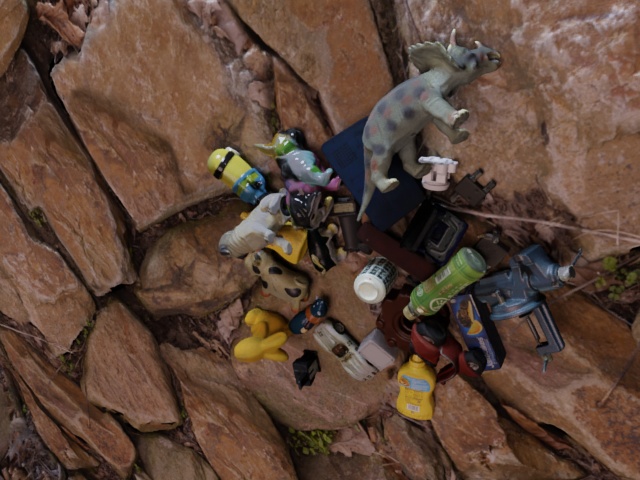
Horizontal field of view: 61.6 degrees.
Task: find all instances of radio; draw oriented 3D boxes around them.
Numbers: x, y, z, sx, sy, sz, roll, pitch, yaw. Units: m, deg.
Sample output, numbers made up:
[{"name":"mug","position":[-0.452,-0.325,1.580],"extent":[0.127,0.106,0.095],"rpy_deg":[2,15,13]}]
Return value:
[{"name":"radio","position":[0.119,-0.146,1.155],"extent":[0.131,0.073,0.229],"rpy_deg":[-35,96,18]}]

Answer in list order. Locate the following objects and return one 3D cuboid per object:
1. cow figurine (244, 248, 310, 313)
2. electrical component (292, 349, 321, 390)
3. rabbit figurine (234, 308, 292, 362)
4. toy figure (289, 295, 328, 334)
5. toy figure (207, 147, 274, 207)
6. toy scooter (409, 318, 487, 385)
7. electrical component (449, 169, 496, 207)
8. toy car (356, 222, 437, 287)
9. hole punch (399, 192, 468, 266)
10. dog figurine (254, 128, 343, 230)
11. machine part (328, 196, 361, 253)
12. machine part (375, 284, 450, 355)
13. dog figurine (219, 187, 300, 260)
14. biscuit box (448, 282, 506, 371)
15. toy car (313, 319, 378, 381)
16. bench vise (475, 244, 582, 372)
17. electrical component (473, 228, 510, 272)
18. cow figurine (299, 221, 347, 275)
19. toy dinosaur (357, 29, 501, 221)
[{"name":"cow figurine","position":[-0.116,0.092,1.415],"extent":[0.195,0.085,0.127],"rpy_deg":[27,130,17]},{"name":"electrical component","position":[-0.045,0.366,1.489],"extent":[0.048,0.119,0.074],"rpy_deg":[1,116,28]},{"name":"rabbit figurine","position":[-0.157,0.284,1.478],"extent":[0.163,0.173,0.121],"rpy_deg":[13,115,28]},{"name":"toy figure","position":[-0.025,0.201,1.433],"extent":[0.154,0.058,0.064],"rpy_deg":[-41,68,40]},{"name":"toy figure","position":[-0.199,-0.155,1.333],"extent":[0.180,0.089,0.082],"rpy_deg":[47,119,4]},{"name":"toy scooter","position":[0.275,0.267,1.228],"extent":[0.184,0.075,0.135],"rpy_deg":[34,132,8]},{"name":"electrical component","position":[0.316,-0.101,1.117],"extent":[0.063,0.021,0.094],"rpy_deg":[44,126,3]},{"name":"toy car","position":[0.178,0.026,1.238],"extent":[0.202,0.053,0.089],"rpy_deg":[33,110,12]},{"name":"hole punch","position":[0.241,-0.018,1.139],"extent":[0.092,0.116,0.142],"rpy_deg":[22,106,-10]},{"name":"dog figurine","position":[-0.062,-0.148,1.235],"extent":[0.219,0.108,0.191],"rpy_deg":[32,102,24]},{"name":"machine part","position":[0.068,-0.037,1.278],"extent":[0.084,0.039,0.138],"rpy_deg":[-9,107,23]},{"name":"machine part","position":[0.223,0.194,1.295],"extent":[0.180,0.056,0.179],"rpy_deg":[11,118,22]},{"name":"dog figurine","position":[-0.158,-0.040,1.310],"extent":[0.191,0.172,0.121],"rpy_deg":[-2,147,35]},{"name":"biscuit box","position":[0.357,0.198,1.218],"extent":[0.059,0.063,0.202],"rpy_deg":[-17,105,35]},{"name":"toy car","position":[0.069,0.294,1.429],"extent":[0.202,0.056,0.073],"rpy_deg":[45,126,3]},{"name":"bench vise","position":[0.439,0.135,1.096],"extent":[0.224,0.129,0.240],"rpy_deg":[-24,90,40]},{"name":"electrical component","position":[0.354,0.024,1.144],"extent":[0.078,0.045,0.102],"rpy_deg":[44,127,5]},{"name":"cow figurine","position":[-0.005,-0.005,1.296],"extent":[0.068,0.098,0.167],"rpy_deg":[-10,109,39]},{"name":"toy dinosaur","position":[0.162,-0.225,1.034],"extent":[0.405,0.131,0.192],"rpy_deg":[-40,66,27]}]
